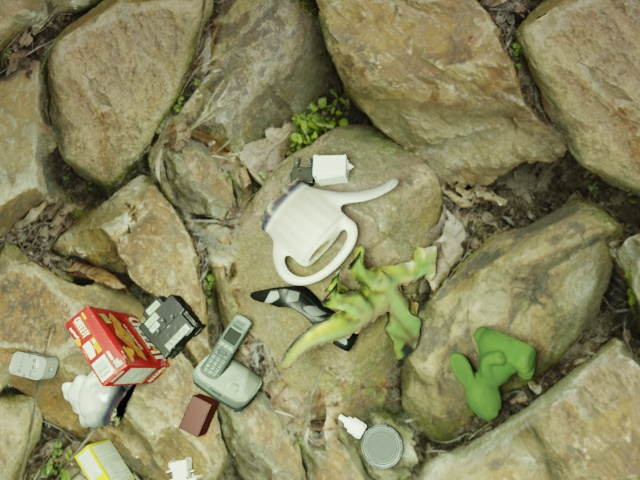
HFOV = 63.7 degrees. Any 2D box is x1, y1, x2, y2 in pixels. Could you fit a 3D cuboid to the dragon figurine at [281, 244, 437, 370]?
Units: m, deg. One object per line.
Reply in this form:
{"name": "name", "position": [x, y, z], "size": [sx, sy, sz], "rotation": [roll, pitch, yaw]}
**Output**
{"name": "dragon figurine", "position": [0.118, 0.160, 1.103], "size": [0.242, 0.121, 0.415], "rotation": [38, 74, -6]}

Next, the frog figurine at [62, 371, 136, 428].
{"name": "frog figurine", "position": [-0.526, 0.356, 1.187], "size": [0.159, 0.123, 0.136], "rotation": [18, 99, 3]}

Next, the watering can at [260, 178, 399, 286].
{"name": "watering can", "position": [0.004, -0.061, 1.205], "size": [0.226, 0.103, 0.348], "rotation": [40, 89, 14]}
